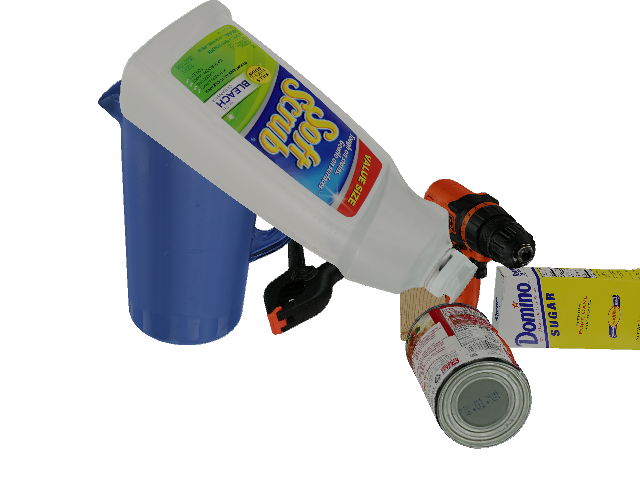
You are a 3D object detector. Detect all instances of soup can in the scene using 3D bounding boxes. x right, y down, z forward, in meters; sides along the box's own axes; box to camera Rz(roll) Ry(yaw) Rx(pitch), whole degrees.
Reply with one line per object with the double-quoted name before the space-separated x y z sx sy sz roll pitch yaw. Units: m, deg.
"soup can" 0.103 0.093 0.753 0.068 0.068 0.102 0 18 -7

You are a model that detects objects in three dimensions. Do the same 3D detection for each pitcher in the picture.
"pitcher" -0.105 -0.029 0.958 0.144 0.243 0.149 -23 42 -39

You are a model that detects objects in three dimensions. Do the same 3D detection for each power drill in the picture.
"power drill" 0.168 0.043 1.118 0.057 0.188 0.185 -11 25 -16

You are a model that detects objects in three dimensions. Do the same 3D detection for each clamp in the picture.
"clamp" -0.004 0.045 1.232 0.120 0.039 0.171 -7 35 26

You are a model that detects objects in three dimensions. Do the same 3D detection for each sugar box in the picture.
"sugar box" 0.296 0.081 1.271 0.176 0.093 0.048 0 18 -4

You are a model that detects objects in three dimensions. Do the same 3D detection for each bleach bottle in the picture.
"bleach bottle" -0.006 -0.050 0.683 0.251 0.068 0.102 36 54 13

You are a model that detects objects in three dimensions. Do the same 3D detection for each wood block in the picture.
"wood block" 0.183 0.072 1.622 0.091 0.090 0.206 3 22 14
